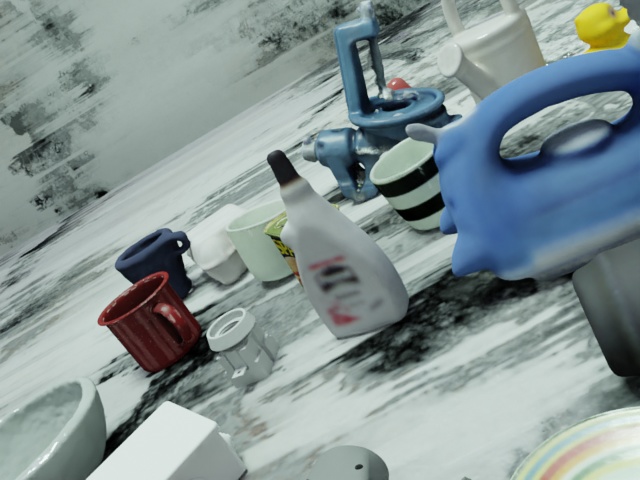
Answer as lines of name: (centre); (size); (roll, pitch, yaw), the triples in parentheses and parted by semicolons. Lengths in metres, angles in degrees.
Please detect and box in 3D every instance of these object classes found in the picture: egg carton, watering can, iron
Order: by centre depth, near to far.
iron: (0.197, -0.076, 0.423); (0.258, 0.142, 0.118); (-26, 21, 14)
watering can: (0.215, -0.251, 0.723); (0.100, 0.194, 0.173); (-16, 25, 35)
egg carton: (-0.130, 0.004, 0.803); (0.107, 0.069, 0.150); (-37, 21, -15)

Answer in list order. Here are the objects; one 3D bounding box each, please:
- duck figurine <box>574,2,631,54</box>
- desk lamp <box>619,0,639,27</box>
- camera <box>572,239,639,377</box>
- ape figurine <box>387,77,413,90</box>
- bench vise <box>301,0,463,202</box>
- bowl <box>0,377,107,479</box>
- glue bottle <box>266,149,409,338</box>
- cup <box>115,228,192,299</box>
duck figurine: (0.329, -0.234, 0.680); (0.104, 0.086, 0.077); (-27, 21, 11)
desk lamp: (0.292, -0.135, 0.322); (0.203, 0.214, 0.118); (-26, 21, 13)
camera: (0.200, 0.005, 0.293); (0.136, 0.101, 0.143); (-23, 22, 21)
ape figurine: (0.133, -0.210, 0.890); (0.076, 0.092, 0.078); (-9, 30, 45)
bench vise: (0.053, -0.163, 0.712); (0.207, 0.220, 0.121); (-27, 21, 12)
bowl: (-0.250, 0.205, 0.502); (0.167, 0.075, 0.167); (-27, 21, 12)
glue bottle: (0.004, 0.002, 0.470); (0.078, 0.173, 0.037); (-22, 23, 23)
cup: (-0.212, 0.039, 0.800); (0.117, 0.095, 0.092); (-22, 23, 24)
